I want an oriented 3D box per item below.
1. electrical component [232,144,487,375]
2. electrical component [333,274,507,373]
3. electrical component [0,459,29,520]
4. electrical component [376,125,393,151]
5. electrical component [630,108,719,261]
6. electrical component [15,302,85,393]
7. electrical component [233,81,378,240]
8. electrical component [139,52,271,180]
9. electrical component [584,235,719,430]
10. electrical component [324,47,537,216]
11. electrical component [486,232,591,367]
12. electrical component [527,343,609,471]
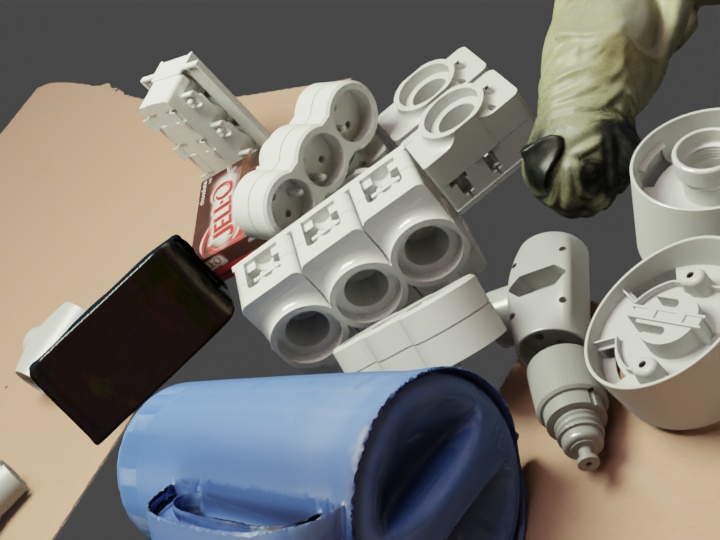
[{"bbox_3d":[0.000,0.000,0.743,0.150,0.089,0.061,-35,35,11],"label":"electrical component"},{"bbox_3d":[0.042,0.058,0.658,0.052,0.073,0.138,-30,-1,-33],"label":"electrical component"},{"bbox_3d":[-0.304,0.186,0.891,0.046,0.040,0.040,-45,34,-14],"label":"electrical component"},{"bbox_3d":[-0.027,-0.093,0.896,0.095,0.059,0.054,-49,35,-9],"label":"electrical component"},{"bbox_3d":[0.207,-0.047,0.631,0.099,0.064,0.099,-15,41,13],"label":"electrical component"},{"bbox_3d":[-0.283,0.071,0.987,0.079,0.044,0.077,5,56,47],"label":"electrical component"},{"bbox_3d":[-0.050,-0.082,0.804,0.074,0.052,0.138,7,58,48],"label":"electrical component"},{"bbox_3d":[-0.143,-0.134,1.000,0.079,0.121,0.063,-6,51,41],"label":"electrical component"},{"bbox_3d":[0.167,0.032,0.565,0.099,0.064,0.099,-26,38,22],"label":"electrical component"},{"bbox_3d":[0.036,-0.079,0.818,0.186,0.060,0.105,-39,35,5],"label":"electrical component"},{"bbox_3d":[0.102,0.025,0.656,0.079,0.043,0.077,-21,40,30],"label":"electrical component"},{"bbox_3d":[0.117,0.076,0.589,0.040,0.040,0.078,-29,37,19],"label":"electrical component"}]
